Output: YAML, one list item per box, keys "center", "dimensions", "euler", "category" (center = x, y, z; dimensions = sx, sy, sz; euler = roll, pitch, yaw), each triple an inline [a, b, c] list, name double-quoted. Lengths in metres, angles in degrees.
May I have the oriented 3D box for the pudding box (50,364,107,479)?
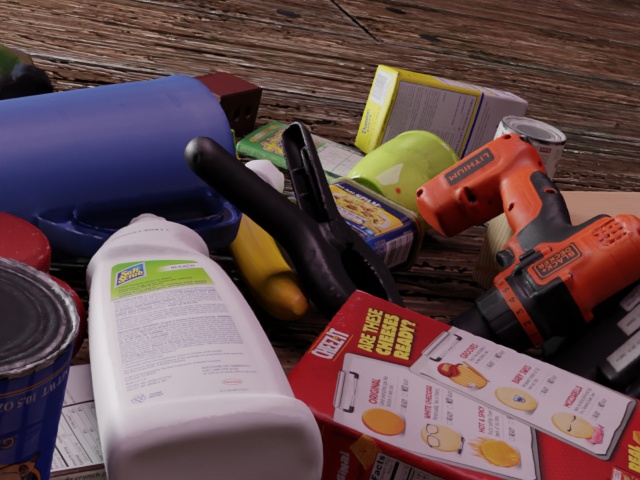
- center: [-0.117, 0.106, 0.584]
  dimensions: [0.113, 0.039, 0.090]
  euler: [-5, 32, -35]
  category: "pudding box"

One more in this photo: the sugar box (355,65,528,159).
- center: [0.132, -0.126, 1.150]
  dimensions: [0.175, 0.093, 0.048]
  euler: [7, 21, -31]
  category: "sugar box"

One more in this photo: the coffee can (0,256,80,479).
- center: [-0.167, 0.088, 0.467]
  dimensions: [0.102, 0.140, 0.103]
  euler: [13, 24, -6]
  category: "coffee can"

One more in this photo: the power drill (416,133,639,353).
- center: [0.137, 0.009, 0.806]
  dimensions: [0.184, 0.057, 0.188]
  euler: [-31, 37, 5]
  category: "power drill"

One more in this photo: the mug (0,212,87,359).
- center: [-0.194, 0.037, 0.632]
  dimensions: [0.117, 0.081, 0.093]
  euler: [18, 24, 6]
  category: "mug"

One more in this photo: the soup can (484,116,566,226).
- center: [0.196, -0.064, 1.060]
  dimensions: [0.068, 0.102, 0.068]
  euler: [13, 24, -6]
  category: "soup can"

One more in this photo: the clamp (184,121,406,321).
- center: [-0.005, 0.001, 0.757]
  dimensions: [0.210, 0.036, 0.164]
  euler: [58, 27, 13]
  category: "clamp"

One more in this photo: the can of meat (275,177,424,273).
- center: [0.021, -0.005, 0.884]
  dimensions: [0.102, 0.057, 0.083]
  euler: [30, 29, 28]
  category: "can of meat"

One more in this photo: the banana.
- center: [-0.050, 0.002, 0.813]
  dimensions: [0.037, 0.069, 0.198]
  euler: [-19, 50, -10]
  category: "banana"

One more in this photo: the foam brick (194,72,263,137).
- center: [-0.105, -0.137, 1.096]
  dimensions: [0.051, 0.053, 0.078]
  euler: [27, 27, 22]
  category: "foam brick"

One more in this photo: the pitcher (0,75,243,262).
- center: [-0.182, -0.039, 0.756]
  dimensions: [0.242, 0.145, 0.149]
  euler: [-13, -3, -41]
  category: "pitcher"

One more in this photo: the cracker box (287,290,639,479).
- center: [0.088, 0.123, 0.632]
  dimensions: [0.214, 0.072, 0.164]
  euler: [20, 24, 12]
  category: "cracker box"

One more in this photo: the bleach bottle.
- center: [-0.076, 0.052, 0.589]
  dimensions: [0.102, 0.068, 0.251]
  euler: [-5, 28, -12]
  category: "bleach bottle"

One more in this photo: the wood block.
- center: [0.251, 0.015, 0.940]
  dimensions: [0.205, 0.090, 0.091]
  euler: [-1, 29, -32]
  category: "wood block"
